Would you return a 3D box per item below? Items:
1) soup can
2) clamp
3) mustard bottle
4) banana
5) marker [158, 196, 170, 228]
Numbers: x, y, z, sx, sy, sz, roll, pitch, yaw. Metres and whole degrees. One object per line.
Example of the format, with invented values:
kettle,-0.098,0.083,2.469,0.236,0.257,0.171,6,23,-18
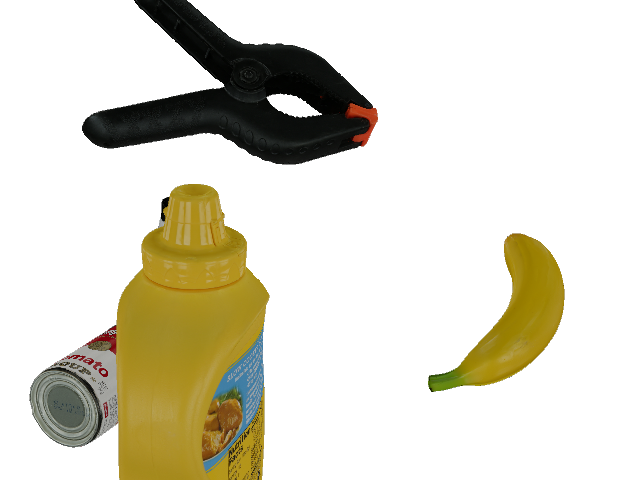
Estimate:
soup can,-0.178,0.115,0.862,0.069,0.068,0.102,0,16,24
clamp,-0.051,-0.099,0.643,0.171,0.120,0.039,8,-21,-13
mustard bottle,-0.052,0.069,0.443,0.058,0.192,0.096,9,24,13
banana,0.141,0.046,0.771,0.070,0.037,0.197,11,33,23
marker,-0.167,-0.001,1.145,0.020,0.121,0.020,9,43,-9
